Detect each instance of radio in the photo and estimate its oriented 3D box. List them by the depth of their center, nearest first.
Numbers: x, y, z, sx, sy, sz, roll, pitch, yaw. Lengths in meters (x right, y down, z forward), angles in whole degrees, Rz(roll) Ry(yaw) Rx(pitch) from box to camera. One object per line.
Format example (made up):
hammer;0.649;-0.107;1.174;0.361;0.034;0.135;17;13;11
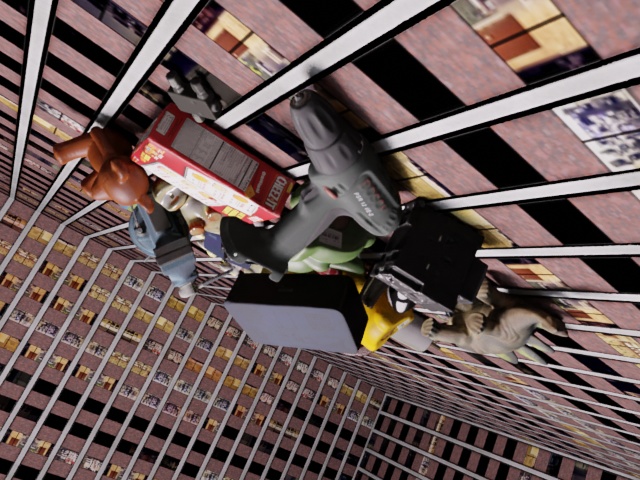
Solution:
radio;-0.038;0.124;0.923;0.230;0.073;0.131;0;137;30

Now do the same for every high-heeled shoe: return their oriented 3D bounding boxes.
high-heeled shoe;0.141;0.044;0.879;0.145;0.086;0.249;62;167;-15

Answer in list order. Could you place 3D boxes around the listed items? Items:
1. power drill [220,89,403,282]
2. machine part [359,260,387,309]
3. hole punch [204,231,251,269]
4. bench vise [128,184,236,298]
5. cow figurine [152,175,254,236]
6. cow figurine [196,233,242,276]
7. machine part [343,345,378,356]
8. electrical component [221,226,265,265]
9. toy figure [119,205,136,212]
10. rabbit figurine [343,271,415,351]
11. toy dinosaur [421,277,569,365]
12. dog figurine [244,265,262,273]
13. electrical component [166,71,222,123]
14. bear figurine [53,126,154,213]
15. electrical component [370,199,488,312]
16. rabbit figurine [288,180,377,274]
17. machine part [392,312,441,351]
power drill;-0.021;-0.049;0.631;0.231;0.207;0.086;34;-157;-44
machine part;0.093;0.067;0.880;0.039;0.084;0.139;25;-176;4
hole punch;-0.177;0.004;1.095;0.142;0.092;0.116;29;180;-2
bench vise;-0.284;0.006;1.030;0.223;0.129;0.240;54;165;-3
cow figurine;-0.213;-0.070;0.954;0.194;0.085;0.127;23;-149;-54
cow figurine;-0.219;-0.005;1.197;0.167;0.098;0.068;43;176;20
machine part;0.066;0.160;1.154;0.179;0.179;0.056;21;-165;14
electrical component;-0.113;0.010;0.943;0.119;0.048;0.074;0;155;-3
toy figure;-0.377;-0.085;1.179;0.180;0.082;0.089;27;176;-25
rabbit figurine;0.081;0.115;1.038;0.173;0.122;0.162;55;-170;25
toy dinosaur;0.278;0.151;0.928;0.198;0.105;0.471;24;169;-10
dog figurine;-0.104;0.043;1.183;0.172;0.121;0.190;19;149;9
electrical component;-0.154;-0.175;0.674;0.063;0.021;0.094;19;162;17
bear figurine;-0.357;-0.106;0.899;0.196;0.132;0.120;57;175;46
electrical component;0.150;0.027;0.699;0.134;0.115;0.058;29;168;-13
rabbit figurine;-0.002;-0.003;0.833;0.159;0.121;0.170;9;157;-28
machine part;0.175;0.185;1.223;0.243;0.079;0.079;28;163;-12
